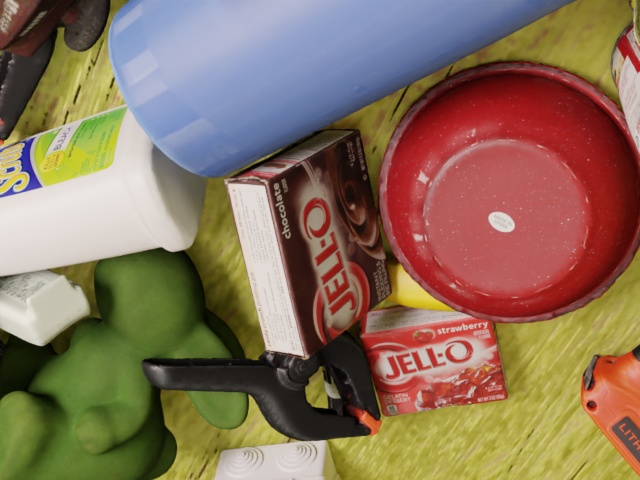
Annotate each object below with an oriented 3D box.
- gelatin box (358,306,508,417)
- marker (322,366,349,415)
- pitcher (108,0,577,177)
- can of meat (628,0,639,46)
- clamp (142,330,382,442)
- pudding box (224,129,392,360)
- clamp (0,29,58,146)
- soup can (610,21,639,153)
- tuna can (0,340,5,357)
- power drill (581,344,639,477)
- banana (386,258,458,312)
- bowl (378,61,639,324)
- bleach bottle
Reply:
[{"bbox_3d":[0.077,0.079,0.719,0.089,0.030,0.073,-10,121,12],"label":"gelatin box"},{"bbox_3d":[0.009,0.079,0.733,0.020,0.020,0.121,-3,122,8],"label":"marker"},{"bbox_3d":[0.007,-0.134,0.531,0.243,0.144,0.149,-27,101,25],"label":"pitcher"},{"bbox_3d":[0.179,-0.153,0.527,0.057,0.084,0.102,-4,122,9],"label":"can of meat"},{"bbox_3d":[-0.019,0.066,0.678,0.171,0.039,0.120,32,86,-33],"label":"clamp"},{"bbox_3d":[-0.004,0.001,0.632,0.039,0.089,0.113,1,114,39],"label":"pudding box"},{"bbox_3d":[-0.205,-0.143,0.580,0.164,0.036,0.210,-6,130,-21],"label":"clamp"},{"bbox_3d":[0.195,-0.076,0.564,0.068,0.102,0.068,3,122,4],"label":"soup can"},{"bbox_3d":[-0.264,0.101,0.768,0.086,0.033,0.086,3,123,4],"label":"tuna can"},{"bbox_3d":[0.274,0.090,0.664,0.188,0.057,0.184,-41,87,26],"label":"power drill"},{"bbox_3d":[0.123,0.007,0.667,0.198,0.037,0.069,-27,96,20],"label":"banana"},{"bbox_3d":[0.108,-0.019,0.612,0.162,0.055,0.162,4,107,13],"label":"bowl"},{"bbox_3d":[-0.196,-0.015,0.645,0.251,0.102,0.068,-14,127,15],"label":"bleach bottle"}]
